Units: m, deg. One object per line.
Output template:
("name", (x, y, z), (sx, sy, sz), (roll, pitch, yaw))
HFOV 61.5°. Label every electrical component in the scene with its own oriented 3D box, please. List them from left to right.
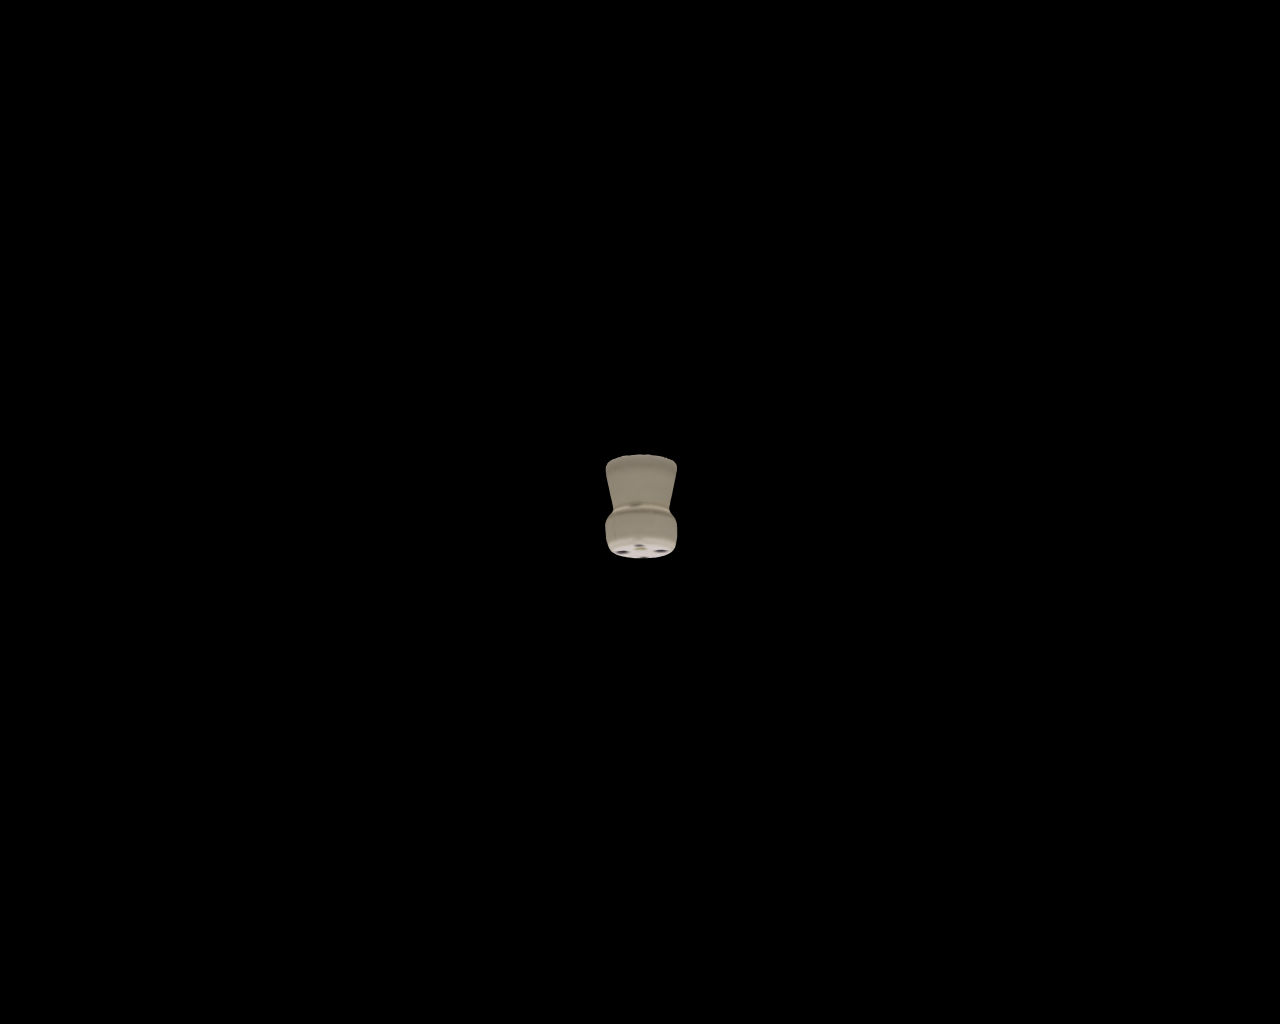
("electrical component", (0.001, -0.003, 0.650), (0.045, 0.055, 0.045), (0, -15, 0))
